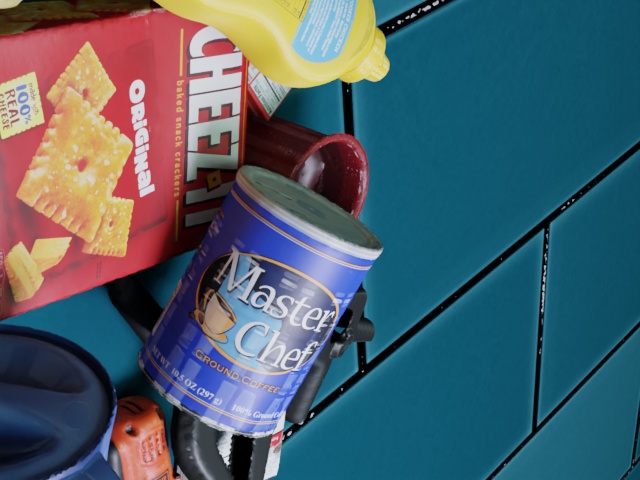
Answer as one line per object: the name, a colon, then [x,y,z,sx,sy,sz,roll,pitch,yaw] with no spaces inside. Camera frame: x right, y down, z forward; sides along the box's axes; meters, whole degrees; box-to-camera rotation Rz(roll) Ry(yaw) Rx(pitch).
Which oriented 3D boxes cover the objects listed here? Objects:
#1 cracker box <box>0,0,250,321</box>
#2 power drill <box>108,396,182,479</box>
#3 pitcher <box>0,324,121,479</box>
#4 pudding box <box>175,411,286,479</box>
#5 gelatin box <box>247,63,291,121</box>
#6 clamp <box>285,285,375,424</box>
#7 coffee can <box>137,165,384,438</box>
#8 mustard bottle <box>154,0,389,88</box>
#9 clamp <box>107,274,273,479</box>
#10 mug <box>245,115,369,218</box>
cracker box: [-0.136,-0.058,0.632,0.213,0.072,0.164,-22,126,-46]
power drill: [-0.175,0.223,0.755,0.187,0.057,0.184,-31,128,-43]
pitcher: [-0.172,0.180,0.565,0.144,0.149,0.243,0,120,-16]
pudding box: [-0.071,0.151,0.863,0.089,0.039,0.113,-13,117,-45]
gelatin box: [-0.037,-0.141,0.749,0.089,0.030,0.073,-55,144,-16]
clamp: [0.002,0.089,0.894,0.120,0.039,0.171,-56,160,-18]
coffee can: [-0.038,0.038,0.676,0.102,0.103,0.140,13,110,-54]
mustard bottle: [-0.020,-0.146,0.636,0.191,0.058,0.096,30,67,-44]
clamp: [-0.082,0.103,0.772,0.164,0.036,0.210,-5,92,-51]
mug: [-0.017,-0.042,0.785,0.117,0.082,0.093,9,102,-53]
